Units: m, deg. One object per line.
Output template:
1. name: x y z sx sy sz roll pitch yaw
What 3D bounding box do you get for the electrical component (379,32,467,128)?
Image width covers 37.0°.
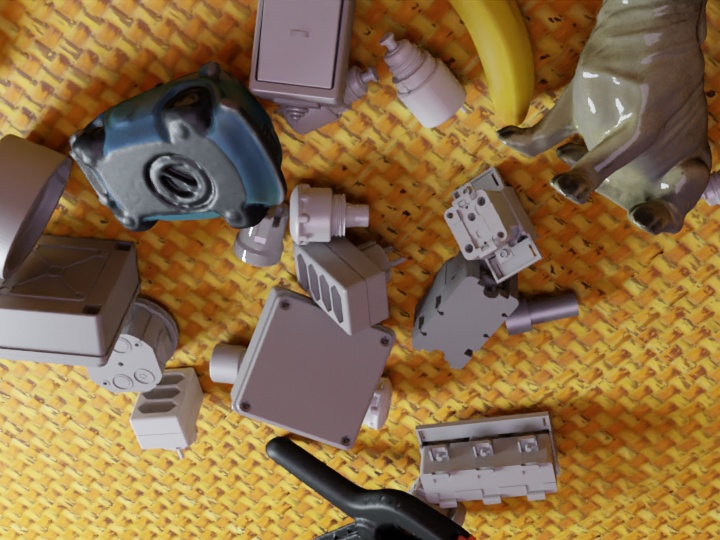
1. electrical component: 0.042 -0.137 0.768 0.040 0.040 0.078 -31 118 27

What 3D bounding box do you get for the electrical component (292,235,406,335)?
1. electrical component: 0.000 0.000 0.864 0.076 0.083 0.047 -24 131 -23

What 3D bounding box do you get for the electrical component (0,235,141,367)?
1. electrical component: -0.248 0.023 0.885 0.109 0.108 0.056 5 125 3

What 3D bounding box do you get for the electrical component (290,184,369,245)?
1. electrical component: -0.024 -0.043 0.847 0.062 0.048 0.048 1 128 -3

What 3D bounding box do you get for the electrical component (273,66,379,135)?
1. electrical component: -0.023 -0.128 0.783 0.078 0.040 0.040 -20 122 21

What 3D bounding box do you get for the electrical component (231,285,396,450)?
1. electrical component: -0.041 0.081 0.906 0.109 0.056 0.108 21 92 -12

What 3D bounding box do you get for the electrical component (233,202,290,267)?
1. electrical component: -0.078 -0.032 0.866 0.040 0.040 0.046 15 122 -5

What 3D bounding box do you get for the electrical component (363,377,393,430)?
1. electrical component: -0.003 0.115 0.967 0.062 0.048 0.048 11 128 7

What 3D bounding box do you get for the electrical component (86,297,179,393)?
1. electrical component: -0.204 0.066 0.949 0.080 0.051 0.080 4 128 5

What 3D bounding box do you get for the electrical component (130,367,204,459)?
1. electrical component: -0.172 0.140 0.993 0.047 0.065 0.076 -5 127 10

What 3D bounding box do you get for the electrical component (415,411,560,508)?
1. electrical component: 0.118 0.175 0.985 0.121 0.063 0.078 -8 126 13

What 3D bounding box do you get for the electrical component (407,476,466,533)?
1. electrical component: 0.070 0.238 1.052 0.055 0.048 0.066 27 126 -4

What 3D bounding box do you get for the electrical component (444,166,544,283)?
1. electrical component: 0.099 -0.034 0.818 0.042 0.064 0.081 -33 77 28

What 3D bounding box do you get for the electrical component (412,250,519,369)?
1. electrical component: 0.086 0.027 0.879 0.050 0.055 0.089 27 126 -13

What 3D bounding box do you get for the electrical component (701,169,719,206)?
1. electrical component: 0.282 -0.066 0.792 0.078 0.040 0.040 -19 123 20

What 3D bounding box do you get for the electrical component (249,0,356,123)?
1. electrical component: -0.040 -0.149 0.730 0.062 0.061 0.096 7 94 2

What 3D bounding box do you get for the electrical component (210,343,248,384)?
1. electrical component: -0.101 0.085 0.958 0.065 0.044 0.044 5 128 9

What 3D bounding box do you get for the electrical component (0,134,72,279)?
1. electrical component: -0.277 -0.054 0.833 0.060 0.108 0.108 28 126 -7
